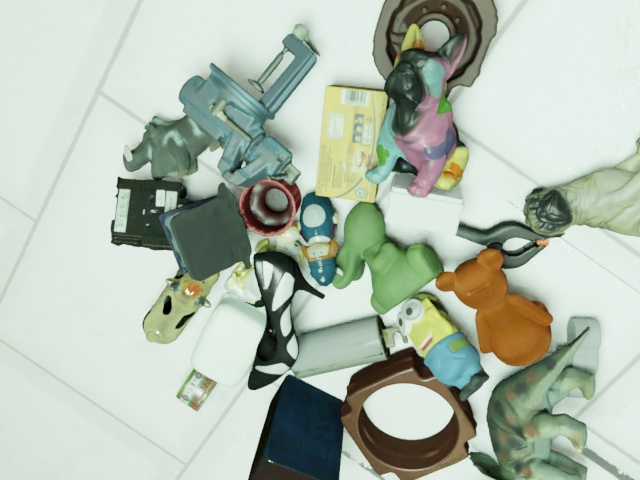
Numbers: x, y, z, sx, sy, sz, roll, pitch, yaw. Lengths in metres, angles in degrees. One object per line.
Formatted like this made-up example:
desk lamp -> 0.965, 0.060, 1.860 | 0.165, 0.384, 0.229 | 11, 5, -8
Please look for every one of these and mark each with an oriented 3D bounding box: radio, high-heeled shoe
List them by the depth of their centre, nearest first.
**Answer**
high-heeled shoe -> -0.097, 0.137, 0.877 | 0.145, 0.086, 0.248 | 28, 103, -23
radio -> -0.031, 0.339, 0.916 | 0.131, 0.230, 0.073 | 26, 110, -3

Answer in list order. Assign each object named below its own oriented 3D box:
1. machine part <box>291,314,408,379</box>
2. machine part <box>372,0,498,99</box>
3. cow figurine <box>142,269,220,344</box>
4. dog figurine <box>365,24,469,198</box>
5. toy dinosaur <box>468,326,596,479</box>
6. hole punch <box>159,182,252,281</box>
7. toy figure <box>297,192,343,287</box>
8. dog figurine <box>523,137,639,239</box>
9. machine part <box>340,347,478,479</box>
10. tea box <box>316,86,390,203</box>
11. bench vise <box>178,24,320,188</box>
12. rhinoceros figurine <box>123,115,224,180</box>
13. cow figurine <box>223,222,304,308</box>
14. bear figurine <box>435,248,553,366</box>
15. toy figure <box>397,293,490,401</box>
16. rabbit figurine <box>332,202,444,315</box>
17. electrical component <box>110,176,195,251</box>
machine part -> 0.032, 0.187, 0.937 | 0.243, 0.079, 0.079 | -17, 103, 15
machine part -> 0.163, -0.293, 0.778 | 0.179, 0.056, 0.179 | 3, 109, 10
cow figurine -> -0.243, 0.105, 0.933 | 0.085, 0.127, 0.195 | 35, 112, -13
dog figurine -> 0.150, -0.176, 0.738 | 0.109, 0.191, 0.219 | 30, 125, 34
toy dinosaur -> 0.336, 0.306, 0.878 | 0.192, 0.131, 0.404 | 5, 106, 29
hole punch -> -0.180, -0.007, 0.840 | 0.092, 0.116, 0.142 | 1, 113, 57
toy figure -> -0.003, -0.002, 0.857 | 0.064, 0.154, 0.057 | -28, 145, 35
dog figurine -> 0.424, -0.035, 0.798 | 0.190, 0.121, 0.172 | -33, 96, 32
machine part -> 0.155, 0.305, 0.946 | 0.201, 0.087, 0.201 | -31, 100, 16
tea box -> 0.051, -0.150, 0.835 | 0.098, 0.068, 0.169 | 10, 109, 8
bench vise -> -0.082, -0.200, 0.786 | 0.224, 0.129, 0.240 | 42, 96, 16
rhinoceros figurine -> -0.239, -0.158, 0.883 | 0.190, 0.073, 0.112 | -26, 101, 16
cow figurine -> -0.077, 0.048, 0.919 | 0.167, 0.068, 0.098 | -41, 102, 22
bear figurine -> 0.271, 0.097, 0.837 | 0.120, 0.132, 0.195 | -37, 96, 18
toy figure -> 0.194, 0.165, 0.861 | 0.082, 0.089, 0.180 | -46, 59, 12
rabbit figurine -> 0.095, 0.023, 0.873 | 0.159, 0.121, 0.170 | -40, 76, 23
electrical component -> -0.271, -0.040, 0.891 | 0.134, 0.058, 0.115 | 7, 84, -5
